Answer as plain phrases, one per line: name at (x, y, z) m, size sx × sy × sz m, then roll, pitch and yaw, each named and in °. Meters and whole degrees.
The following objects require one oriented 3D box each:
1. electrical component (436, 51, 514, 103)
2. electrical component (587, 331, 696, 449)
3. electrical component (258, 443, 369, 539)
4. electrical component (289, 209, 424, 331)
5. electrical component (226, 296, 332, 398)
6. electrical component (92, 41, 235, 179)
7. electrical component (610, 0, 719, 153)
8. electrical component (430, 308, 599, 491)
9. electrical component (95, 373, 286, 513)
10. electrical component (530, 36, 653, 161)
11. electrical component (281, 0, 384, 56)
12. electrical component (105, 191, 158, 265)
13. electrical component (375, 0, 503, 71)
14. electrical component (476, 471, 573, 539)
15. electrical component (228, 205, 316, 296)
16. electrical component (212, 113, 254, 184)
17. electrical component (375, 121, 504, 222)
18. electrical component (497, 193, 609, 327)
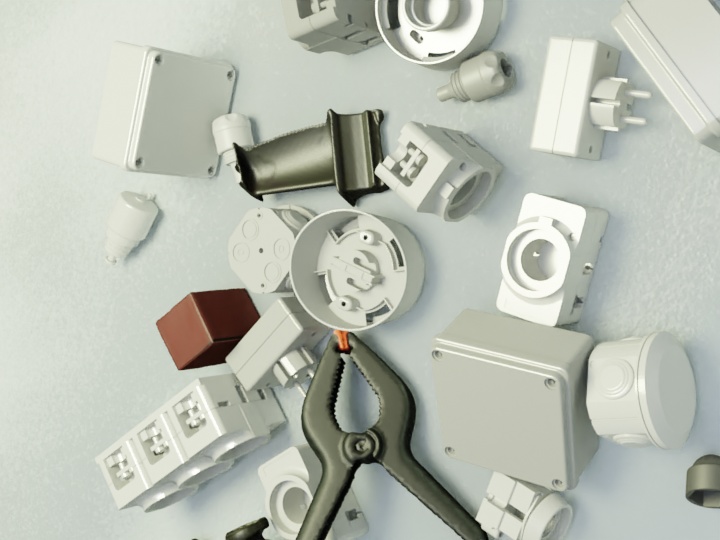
electrical component at (0.087, -0.147, 0.839) m, size 0.061 × 0.035 × 0.035 m, roll -18°, pitch 81°, yaw 35°
electrical component at (0.196, 0.084, 0.744) m, size 0.051 × 0.080 × 0.080 m, roll -9°, pitch 86°, yaw 39°
electrical component at (-0.042, 0.197, 0.917) m, size 0.050 × 0.056 × 0.089 m, roll -35°, pitch 72°, yaw 29°
electrical component at (0.000, 0.000, 0.881) m, size 0.099 × 0.064 × 0.099 m, roll 1°, pitch 91°, yaw 33°
electrical component at (-0.060, 0.077, 0.932) m, size 0.083 × 0.047 × 0.075 m, roll -48°, pitch 67°, yaw 24°
electrical component at (-0.176, -0.142, 0.969) m, size 0.056 × 0.109 × 0.108 m, roll 19°, pitch 101°, yaw 34°
electrical component at (0.228, -0.139, 0.720) m, size 0.057 × 0.078 × 0.113 m, roll -39°, pitch 70°, yaw 24°
electrical component at (0.114, 0.094, 0.788) m, size 0.109 × 0.056 × 0.108 m, roll 12°, pitch 126°, yaw 33°
electrical component at (-0.151, 0.156, 0.967) m, size 0.150 × 0.089 × 0.061 m, roll -38°, pitch 71°, yaw 28°
electrical component at (0.173, -0.121, 0.775) m, size 0.076 × 0.047 × 0.083 m, roll 14°, pitch 98°, yaw 33°
electrical component at (-0.021, -0.210, 0.876) m, size 0.056 × 0.089 × 0.050 m, roll -15°, pitch 83°, yaw 33°
electrical component at (-0.227, -0.040, 1.045) m, size 0.040 × 0.040 × 0.078 m, roll 40°, pitch 112°, yaw 26°
electrical component at (0.062, -0.207, 0.848) m, size 0.099 × 0.064 × 0.099 m, roll 4°, pitch 100°, yaw 25°
electrical component at (0.126, 0.181, 0.812) m, size 0.055 × 0.048 × 0.066 m, roll 29°, pitch 106°, yaw 38°
electrical component at (-0.071, -0.017, 0.935) m, size 0.080 × 0.051 × 0.080 m, roll 1°, pitch 91°, yaw 33°
electrical component at (-0.112, -0.108, 0.971) m, size 0.035 × 0.035 × 0.061 m, roll -15°, pitch 85°, yaw 33°
electrical component at (0.065, -0.073, 0.822) m, size 0.056 × 0.089 × 0.050 m, roll 44°, pitch 113°, yaw 25°
electrical component at (0.141, -0.007, 0.793) m, size 0.050 × 0.056 × 0.089 m, roll 20°, pitch 101°, yaw 32°
